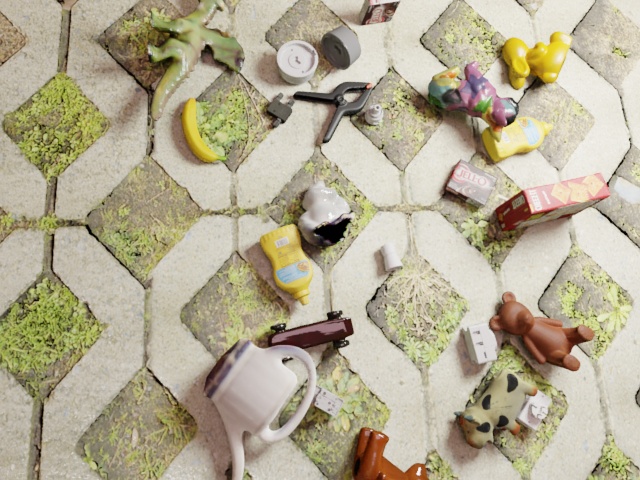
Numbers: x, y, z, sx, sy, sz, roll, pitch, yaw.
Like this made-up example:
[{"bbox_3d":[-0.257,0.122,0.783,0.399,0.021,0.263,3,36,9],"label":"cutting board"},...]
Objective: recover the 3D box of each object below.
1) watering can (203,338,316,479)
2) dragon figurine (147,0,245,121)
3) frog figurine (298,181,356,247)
[{"bbox_3d":[-0.161,0.368,1.129,0.225,0.103,0.349,36,85,5],"label":"watering can"},{"bbox_3d":[-0.315,-0.488,1.339,0.243,0.121,0.415,0,77,-14],"label":"dragon figurine"},{"bbox_3d":[0.004,-0.064,1.271,0.138,0.120,0.162,-33,46,-4],"label":"frog figurine"}]
